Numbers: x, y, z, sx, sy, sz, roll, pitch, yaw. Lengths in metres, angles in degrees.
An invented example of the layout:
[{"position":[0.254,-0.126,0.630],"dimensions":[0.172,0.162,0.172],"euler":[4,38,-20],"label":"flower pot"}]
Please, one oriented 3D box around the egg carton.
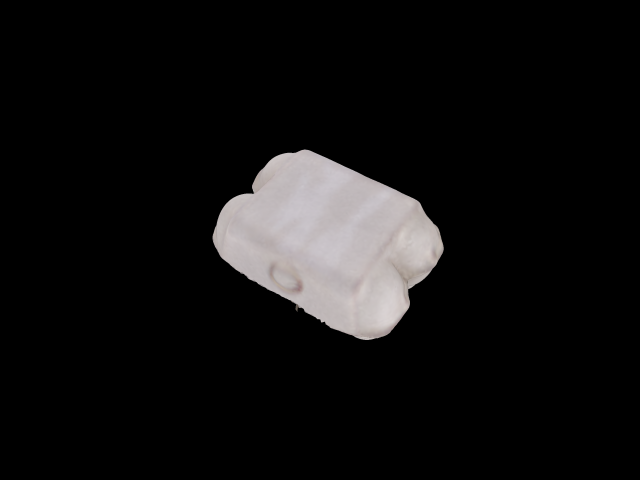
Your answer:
[{"position":[0.004,0.001,0.400],"dimensions":[0.150,0.069,0.107],"euler":[27,57,20],"label":"egg carton"}]
